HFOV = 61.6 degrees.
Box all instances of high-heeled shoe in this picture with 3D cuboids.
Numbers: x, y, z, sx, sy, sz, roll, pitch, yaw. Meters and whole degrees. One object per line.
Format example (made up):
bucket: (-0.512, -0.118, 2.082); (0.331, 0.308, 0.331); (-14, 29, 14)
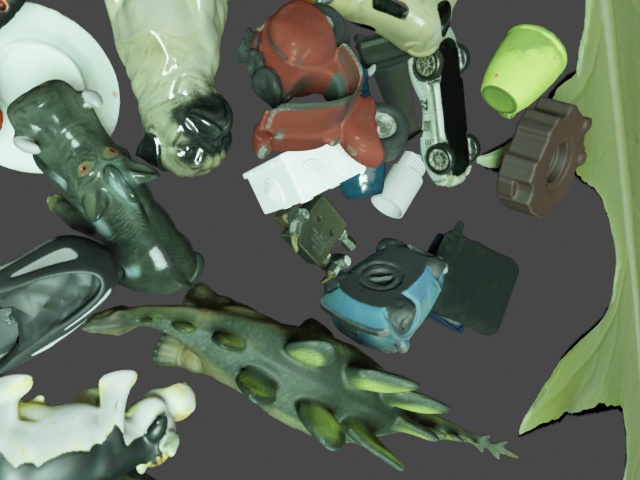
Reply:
high-heeled shoe: (-0.247, 0.080, 0.347); (0.249, 0.145, 0.086); (-43, 118, -27)

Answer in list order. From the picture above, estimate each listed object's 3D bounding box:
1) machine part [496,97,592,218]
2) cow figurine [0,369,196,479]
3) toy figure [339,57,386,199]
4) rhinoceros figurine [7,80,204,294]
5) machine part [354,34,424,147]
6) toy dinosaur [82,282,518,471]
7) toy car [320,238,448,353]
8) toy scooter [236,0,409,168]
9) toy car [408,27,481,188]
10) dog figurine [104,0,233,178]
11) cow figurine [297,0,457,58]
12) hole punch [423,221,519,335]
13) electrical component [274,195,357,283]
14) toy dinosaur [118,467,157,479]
machine part: (0.327, -0.116, 0.781); (0.179, 0.056, 0.179); (-26, 129, -36)
cow figurine: (-0.168, 0.154, 0.413); (0.167, 0.068, 0.098); (9, 49, -39)
toy figure: (0.037, -0.123, 0.594); (0.064, 0.058, 0.154); (-15, 99, -41)
rhinoceros figurine: (-0.164, -0.030, 0.418); (0.073, 0.112, 0.190); (-41, 125, -20)
machine part: (0.087, -0.177, 0.634); (0.084, 0.039, 0.138); (-25, 103, -38)
toy dinosaur: (0.010, 0.143, 0.516); (0.471, 0.199, 0.105); (25, 84, -35)
toy car: (0.078, 0.074, 0.628); (0.162, 0.109, 0.102); (-37, 138, -40)
toy scooter: (-0.017, -0.130, 0.469); (0.135, 0.075, 0.184); (-23, 71, -24)
toy car: (0.156, -0.166, 0.680); (0.073, 0.056, 0.201); (-25, 111, -39)
dog figurine: (-0.110, -0.165, 0.453); (0.172, 0.121, 0.190); (-56, 147, -54)
cow figurine: (0.051, -0.258, 0.566); (0.195, 0.085, 0.127); (20, 71, -22)
hole punch: (0.182, 0.059, 0.717); (0.116, 0.092, 0.142); (27, 80, -5)
electrical component: (-0.002, -0.003, 0.585); (0.078, 0.045, 0.102); (-48, 121, -21)
toy dinosaur: (-0.208, 0.250, 0.422); (0.405, 0.131, 0.192); (-11, 102, -42)
